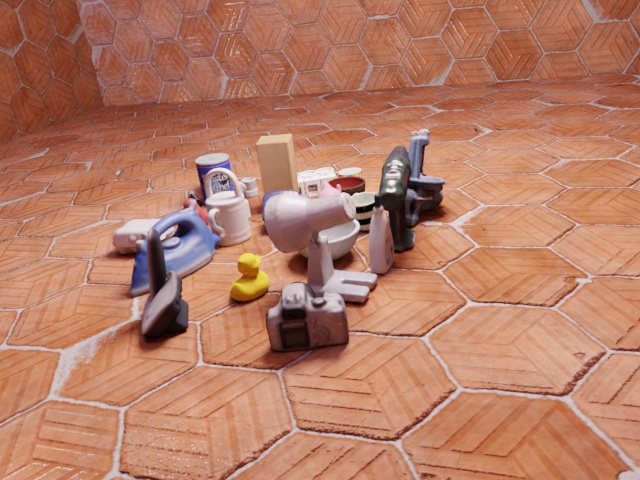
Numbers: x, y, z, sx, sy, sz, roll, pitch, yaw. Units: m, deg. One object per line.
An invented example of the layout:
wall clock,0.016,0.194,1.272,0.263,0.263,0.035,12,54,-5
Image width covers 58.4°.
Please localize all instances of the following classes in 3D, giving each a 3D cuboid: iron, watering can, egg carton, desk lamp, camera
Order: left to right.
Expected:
egg carton,-0.459,-0.008,1.490,0.150,0.069,0.107,-1,25,14
iron,-0.355,0.012,1.330,0.118,0.141,0.259,8,28,30
watering can,-0.241,-0.095,1.469,0.101,0.194,0.172,-7,24,0
camera,-0.025,0.122,1.045,0.143,0.101,0.136,-7,24,1
desk lamp,0.002,0.005,1.157,0.202,0.214,0.118,3,26,21

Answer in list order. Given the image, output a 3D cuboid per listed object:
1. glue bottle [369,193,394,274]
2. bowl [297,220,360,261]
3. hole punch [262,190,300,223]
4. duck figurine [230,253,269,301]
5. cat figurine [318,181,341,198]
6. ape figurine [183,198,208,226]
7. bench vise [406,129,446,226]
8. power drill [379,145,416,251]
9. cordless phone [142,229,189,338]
glue bottle,0.129,-0.018,1.223,0.037,0.173,0.078,5,27,25
bowl,0.012,0.005,1.325,0.167,0.075,0.167,-6,24,3
hole punch,-0.097,-0.076,1.513,0.108,0.091,0.101,-7,24,1
duck figurine,-0.153,0.072,1.208,0.077,0.086,0.105,6,27,27
cat figurine,0.034,-0.103,1.505,0.067,0.118,0.128,3,26,21
ape figurine,-0.350,-0.071,1.572,0.076,0.092,0.078,-6,24,3
bench vise,0.243,-0.155,1.436,0.121,0.220,0.208,6,27,26
power drill,0.179,-0.091,1.327,0.075,0.209,0.230,-1,25,14
cordless phone,-0.317,0.082,1.112,0.094,0.185,0.147,-13,25,-12
